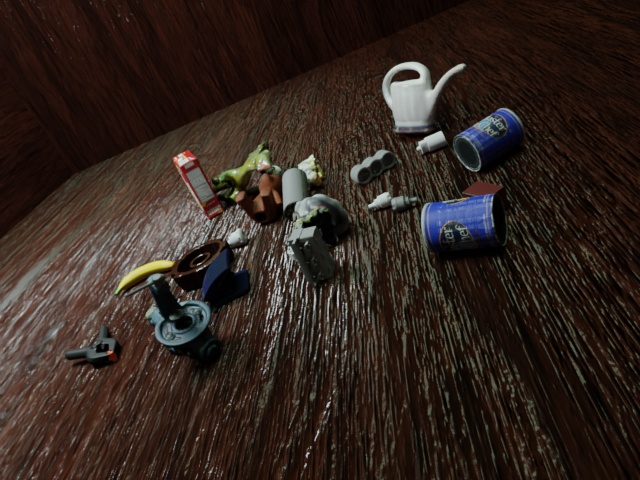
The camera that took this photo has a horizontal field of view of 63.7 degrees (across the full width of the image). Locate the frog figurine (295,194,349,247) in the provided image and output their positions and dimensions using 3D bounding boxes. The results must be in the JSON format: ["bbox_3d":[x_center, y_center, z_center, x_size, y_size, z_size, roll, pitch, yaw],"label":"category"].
[{"bbox_3d":[0.004,-0.066,1.309,0.137,0.121,0.162,9,20,-2],"label":"frog figurine"}]

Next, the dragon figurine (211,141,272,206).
[{"bbox_3d":[-0.258,-0.243,1.775,0.245,0.121,0.412,-46,21,-12],"label":"dragon figurine"}]

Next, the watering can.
[{"bbox_3d":[0.310,-0.427,1.564,0.105,0.221,0.350,-20,22,-28],"label":"watering can"}]
